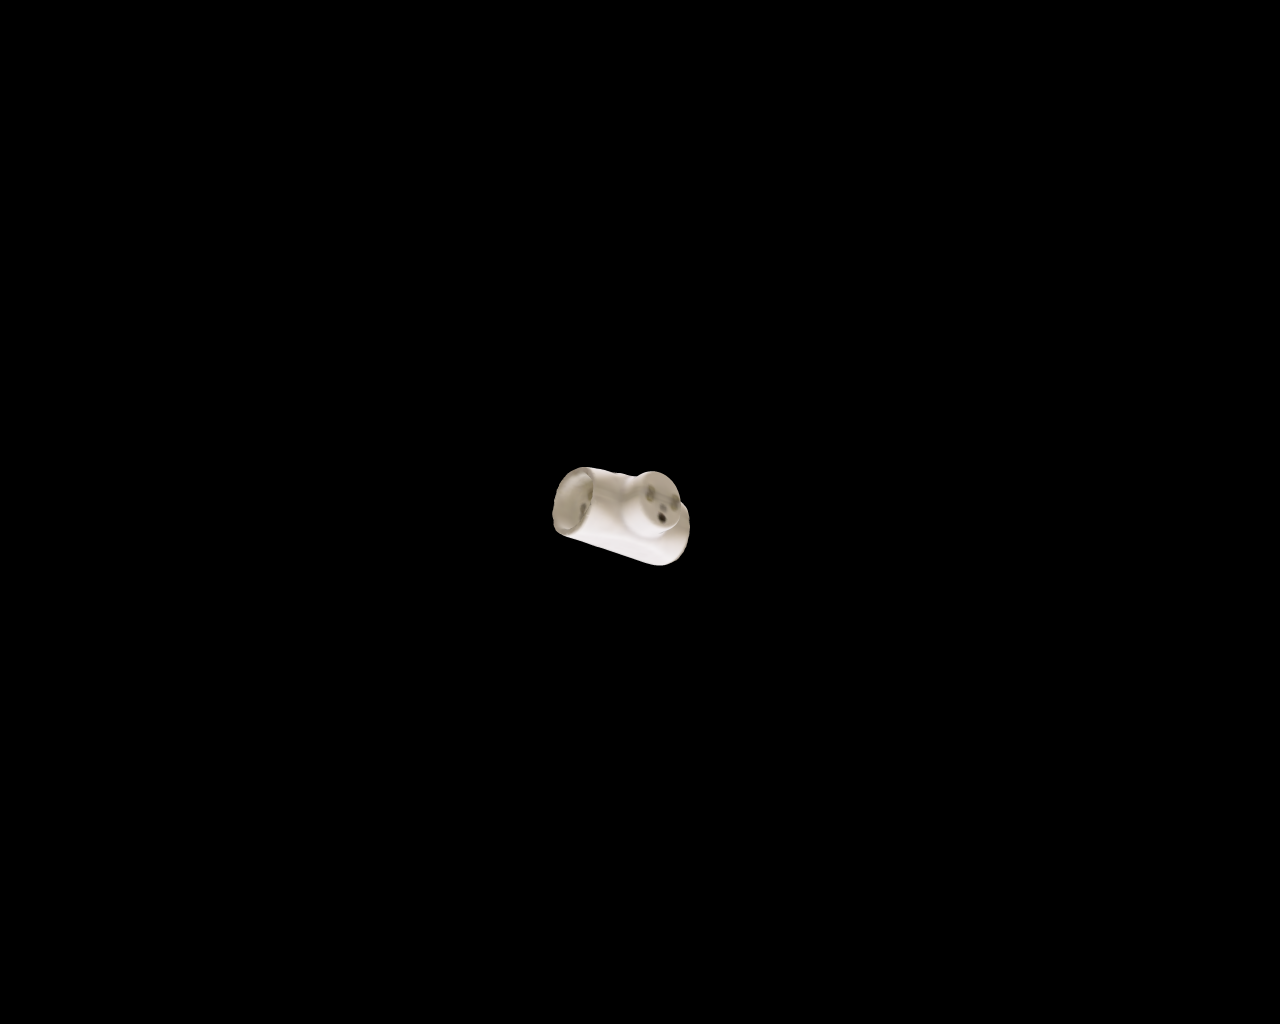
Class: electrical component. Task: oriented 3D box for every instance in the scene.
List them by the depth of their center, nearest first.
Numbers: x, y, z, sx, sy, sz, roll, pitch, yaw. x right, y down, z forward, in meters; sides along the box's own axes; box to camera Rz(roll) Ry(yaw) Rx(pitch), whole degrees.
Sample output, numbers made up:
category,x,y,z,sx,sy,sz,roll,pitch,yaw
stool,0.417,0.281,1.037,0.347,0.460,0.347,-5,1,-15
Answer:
category,x,y,z,sx,sy,sz,roll,pitch,yaw
electrical component,0.001,-0.003,0.650,0.077,0.044,0.079,20,-32,-36
